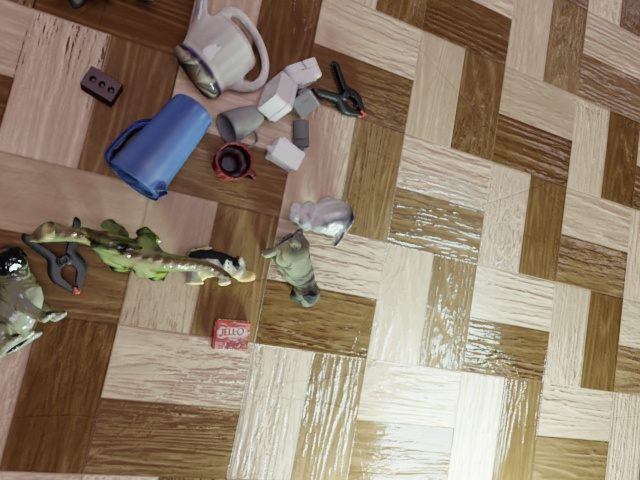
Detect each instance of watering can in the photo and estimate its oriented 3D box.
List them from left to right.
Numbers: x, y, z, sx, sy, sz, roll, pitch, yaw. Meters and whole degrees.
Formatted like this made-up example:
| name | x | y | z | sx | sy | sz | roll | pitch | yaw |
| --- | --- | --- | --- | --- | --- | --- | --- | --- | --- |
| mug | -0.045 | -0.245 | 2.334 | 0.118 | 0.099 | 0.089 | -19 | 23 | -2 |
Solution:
| name | x | y | z | sx | sy | sz | roll | pitch | yaw |
| --- | --- | --- | --- | --- | --- | --- | --- | --- | --- |
| watering can | -0.264 | -0.498 | 1.260 | 0.227 | 0.104 | 0.342 | -48 | 122 | -19 |

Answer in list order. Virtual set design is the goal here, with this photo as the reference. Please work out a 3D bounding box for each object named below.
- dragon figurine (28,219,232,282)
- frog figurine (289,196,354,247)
| name | x | y | z | sx | sy | sz | roll | pitch | yaw |
| --- | --- | --- | --- | --- | --- | --- | --- | --- | --- |
| dragon figurine | -0.397 | 0.027 | 1.090 | 0.410 | 0.242 | 0.122 | 12 | 87 | -2 |
| frog figurine | 0.004 | -0.068 | 1.358 | 0.159 | 0.120 | 0.141 | 33 | 42 | -9 |
